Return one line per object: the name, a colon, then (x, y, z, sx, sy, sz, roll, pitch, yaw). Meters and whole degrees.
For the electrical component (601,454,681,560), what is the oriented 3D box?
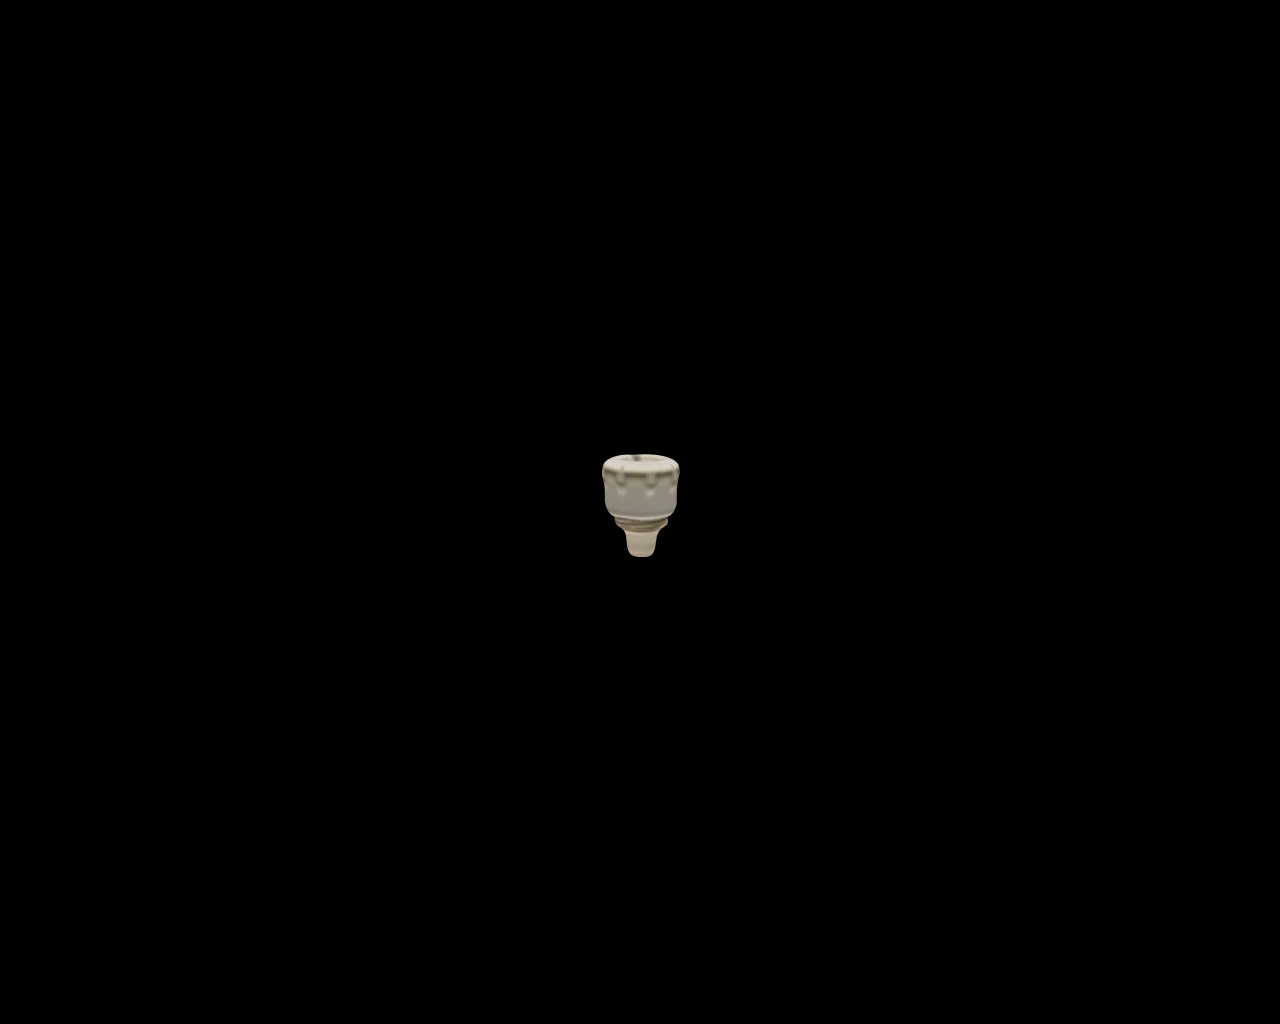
electrical component: (0.001, -0.003, 0.650, 0.048, 0.062, 0.048, 0, 12, 0)
